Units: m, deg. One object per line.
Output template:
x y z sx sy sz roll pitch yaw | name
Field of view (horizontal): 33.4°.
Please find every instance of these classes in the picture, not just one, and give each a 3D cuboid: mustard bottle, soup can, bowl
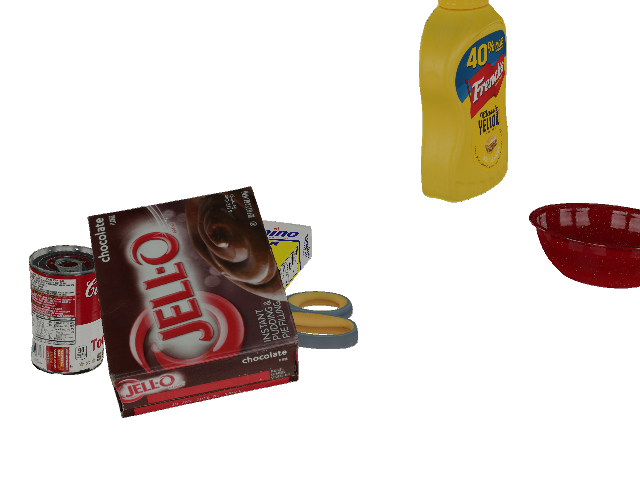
0.120 -0.135 0.889 0.058 0.192 0.096 17 33 38 | mustard bottle
-0.231 0.064 0.974 0.068 0.102 0.068 4 20 -2 | soup can
0.290 0.008 1.082 0.162 0.055 0.162 2 17 -1 | bowl

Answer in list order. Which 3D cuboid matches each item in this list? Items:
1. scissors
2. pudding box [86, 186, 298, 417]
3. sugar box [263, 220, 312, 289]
-0.060 0.057 0.890 0.202 0.016 0.096 9 22 18 | scissors
-0.066 0.028 0.541 0.090 0.039 0.113 -11 45 -10 | pudding box
-0.080 0.030 1.143 0.093 0.048 0.176 7 29 17 | sugar box
